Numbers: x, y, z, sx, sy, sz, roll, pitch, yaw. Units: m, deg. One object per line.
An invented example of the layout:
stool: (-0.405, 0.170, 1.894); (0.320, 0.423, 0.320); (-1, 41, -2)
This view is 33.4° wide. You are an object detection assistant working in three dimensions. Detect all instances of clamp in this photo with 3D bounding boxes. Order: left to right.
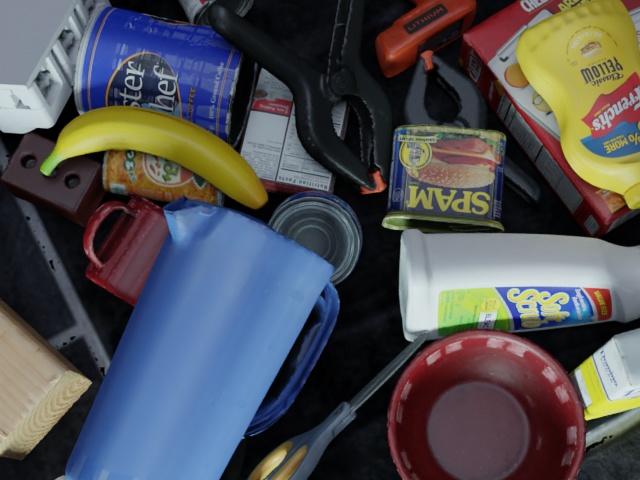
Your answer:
clamp: (-0.001, -0.134, 0.919); (0.164, 0.036, 0.210); (-21, 99, -28)
clamp: (0.112, -0.084, 0.964); (0.120, 0.039, 0.171); (-24, 76, -9)

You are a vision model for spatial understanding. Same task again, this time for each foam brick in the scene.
foam brick: (-0.235, -0.054, 0.954); (0.078, 0.051, 0.053); (23, 76, 7)

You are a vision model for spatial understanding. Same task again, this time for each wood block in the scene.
wood block: (-0.304, 0.082, 0.899); (0.206, 0.090, 0.090); (40, 80, 10)

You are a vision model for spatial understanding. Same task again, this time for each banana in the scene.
banana: (-0.137, -0.076, 0.908); (0.198, 0.037, 0.070); (10, 110, 4)

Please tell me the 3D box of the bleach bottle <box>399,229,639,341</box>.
bleach bottle: (0.195, 0.033, 0.898); (0.251, 0.102, 0.068); (-4, 49, -1)

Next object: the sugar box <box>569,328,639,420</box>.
sugar box: (0.257, 0.101, 0.839); (0.093, 0.176, 0.048); (-15, 75, -4)

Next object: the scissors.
scissors: (0.006, 0.151, 0.887); (0.016, 0.096, 0.201); (49, 66, -11)

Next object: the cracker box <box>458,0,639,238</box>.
cracker box: (0.251, -0.130, 0.957); (0.164, 0.072, 0.214); (-32, 76, -8)

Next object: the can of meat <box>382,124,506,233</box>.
can of meat: (0.108, -0.050, 0.913); (0.102, 0.057, 0.084); (5, 81, 1)

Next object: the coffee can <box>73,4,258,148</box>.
coffee can: (-0.135, -0.145, 0.950); (0.140, 0.103, 0.103); (13, 75, 4)

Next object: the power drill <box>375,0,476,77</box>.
power drill: (0.043, -0.249, 0.999); (0.184, 0.057, 0.188); (-31, 77, -4)

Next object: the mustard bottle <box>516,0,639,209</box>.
mustard bottle: (0.242, -0.101, 0.880); (0.096, 0.058, 0.192); (-21, 75, -4)

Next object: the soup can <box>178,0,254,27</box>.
soup can: (-0.115, -0.251, 0.997); (0.068, 0.068, 0.102); (-32, 77, -7)

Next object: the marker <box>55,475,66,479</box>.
marker: (-0.187, 0.250, 0.887); (0.020, 0.020, 0.121); (-36, 77, -8)

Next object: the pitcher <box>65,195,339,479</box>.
pitcher: (-0.089, 0.100, 0.831); (0.149, 0.145, 0.243); (25, 85, 5)

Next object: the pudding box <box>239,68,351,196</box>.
pudding box: (-0.023, -0.096, 0.969); (0.090, 0.039, 0.113); (12, 78, 2)

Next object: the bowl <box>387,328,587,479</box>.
bowl: (0.135, 0.158, 0.888); (0.162, 0.055, 0.162); (0, 75, 1)

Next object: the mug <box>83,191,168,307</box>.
mug: (-0.153, 0.012, 0.906); (0.093, 0.117, 0.081); (25, 80, 43)

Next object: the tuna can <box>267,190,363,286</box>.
tuna can: (-0.006, 0.001, 0.928); (0.086, 0.033, 0.086); (1, 99, 4)
